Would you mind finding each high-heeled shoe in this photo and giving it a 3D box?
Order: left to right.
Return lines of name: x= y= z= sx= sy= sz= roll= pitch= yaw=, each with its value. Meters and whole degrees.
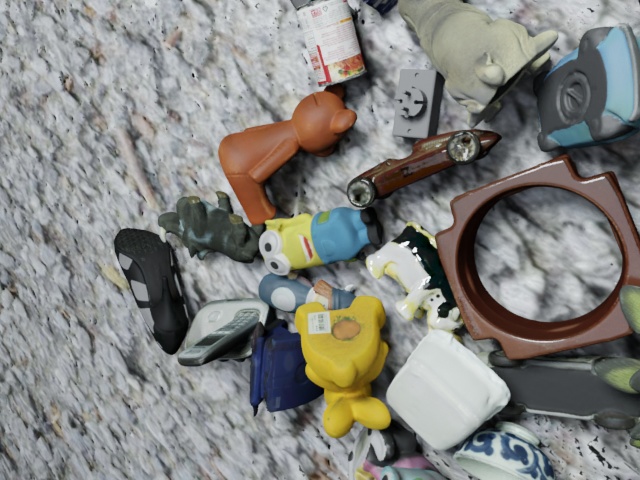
high-heeled shoe: x=-0.289 y=0.081 z=0.919 sx=0.249 sy=0.086 sz=0.145 roll=38 pitch=134 yaw=48

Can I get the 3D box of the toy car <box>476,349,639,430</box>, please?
toy car: x=0.280 y=0.171 z=0.630 sx=0.202 sy=0.056 sz=0.073 roll=-1 pitch=89 yaw=28

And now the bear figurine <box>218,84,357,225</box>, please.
bear figurine: x=-0.037 y=-0.127 z=0.753 sx=0.196 sy=0.131 sz=0.120 roll=-23 pitch=47 yaw=1

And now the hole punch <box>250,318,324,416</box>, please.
hole punch: x=-0.044 y=0.182 z=0.781 sx=0.092 sy=0.116 sz=0.142 roll=10 pitch=101 yaw=19

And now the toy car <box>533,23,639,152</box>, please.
toy car: x=0.296 y=-0.145 z=0.551 sx=0.103 sy=0.161 sz=0.109 roll=-3 pitch=84 yaw=-9

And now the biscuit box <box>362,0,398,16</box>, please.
biscuit box: x=0.032 y=-0.390 z=0.698 sx=0.063 sy=0.059 sz=0.203 roll=-43 pitch=75 yaw=26

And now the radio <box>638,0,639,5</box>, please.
radio: x=0.393 y=-0.224 z=0.512 sx=0.131 sy=0.073 sz=0.229 roll=-19 pitch=88 yaw=28

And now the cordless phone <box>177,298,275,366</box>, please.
cordless phone: x=-0.164 y=0.151 z=0.800 sx=0.147 sy=0.184 sz=0.088 roll=-6 pitch=98 yaw=29

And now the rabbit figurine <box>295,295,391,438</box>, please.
rabbit figurine: x=0.042 y=0.180 z=0.715 sx=0.162 sy=0.122 sz=0.173 roll=-108 pitch=11 yaw=-47

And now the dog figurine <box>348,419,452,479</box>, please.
dog figurine: x=0.154 y=0.339 z=0.698 sx=0.219 sy=0.192 sz=0.108 roll=23 pitch=106 yaw=-11

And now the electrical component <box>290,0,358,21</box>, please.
electrical component: x=-0.003 y=-0.339 z=0.731 sx=0.075 sy=0.048 sz=0.119 roll=-39 pitch=76 yaw=28

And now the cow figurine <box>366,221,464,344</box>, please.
cow figurine: x=0.143 y=0.061 z=0.689 sx=0.098 sy=0.068 sz=0.167 roll=-42 pitch=77 yaw=20

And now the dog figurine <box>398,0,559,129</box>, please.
dog figurine: x=0.146 y=-0.231 z=0.596 sx=0.190 sy=0.172 sz=0.121 roll=46 pitch=104 yaw=9

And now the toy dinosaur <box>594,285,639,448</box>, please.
toy dinosaur: x=0.384 y=0.086 z=0.485 sx=0.199 sy=0.105 sz=0.470 roll=15 pitch=107 yaw=-6

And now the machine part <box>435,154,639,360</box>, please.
machine part: x=0.251 y=0.021 z=0.611 sx=0.201 sy=0.087 sz=0.201 roll=-22 pitch=87 yaw=29

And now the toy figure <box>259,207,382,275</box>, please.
toy figure: x=0.000 y=0.001 z=0.752 sx=0.180 sy=0.089 sz=0.082 roll=-16 pitch=76 yaw=21

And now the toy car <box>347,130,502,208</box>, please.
toy car: x=0.122 y=-0.093 z=0.666 sx=0.202 sy=0.089 sz=0.053 roll=-23 pitch=88 yaw=30

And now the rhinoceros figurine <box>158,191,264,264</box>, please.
rhinoceros figurine: x=-0.174 y=-0.018 z=0.855 sx=0.191 sy=0.073 sz=0.112 roll=17 pitch=114 yaw=25

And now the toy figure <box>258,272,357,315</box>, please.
toy figure: x=-0.016 y=0.086 z=0.784 sx=0.155 sy=0.058 sz=0.064 roll=10 pitch=139 yaw=26
